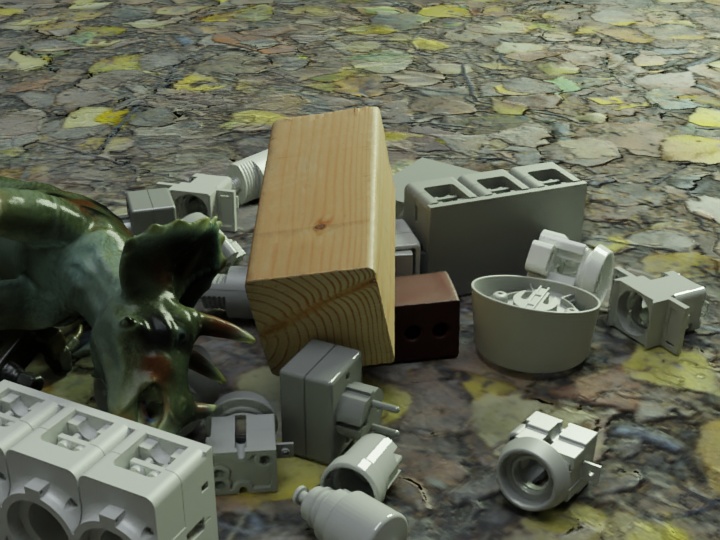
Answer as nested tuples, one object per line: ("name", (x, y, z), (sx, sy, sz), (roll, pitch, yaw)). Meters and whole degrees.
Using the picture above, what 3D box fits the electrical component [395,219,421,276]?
("electrical component", (0.000, 0.000, 0.904), (0.096, 0.061, 0.061), (-6, 27, -12))

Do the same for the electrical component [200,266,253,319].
("electrical component", (-0.097, 0.019, 0.887), (0.081, 0.043, 0.043), (3, 27, 5))

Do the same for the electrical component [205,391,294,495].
("electrical component", (-0.077, 0.112, 0.700), (0.066, 0.048, 0.055), (-3, 35, -5))

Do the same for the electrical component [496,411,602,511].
("electrical component", (0.117, 0.122, 0.682), (0.066, 0.048, 0.055), (17, 24, 30))

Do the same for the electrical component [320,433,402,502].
("electrical component", (0.002, 0.128, 0.675), (0.040, 0.040, 0.046), (12, 24, 22))

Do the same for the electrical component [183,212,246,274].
("electrical component", (-0.136, -0.016, 0.928), (0.055, 0.066, 0.048), (49, 45, 13))

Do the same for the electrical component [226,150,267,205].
("electrical component", (-0.108, -0.097, 1.117), (0.043, 0.043, 0.081), (20, 33, 34))

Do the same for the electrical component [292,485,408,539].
("electrical component", (-0.008, 0.148, 0.633), (0.078, 0.040, 0.040), (22, 34, 36))

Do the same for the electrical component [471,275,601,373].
("electrical component", (0.134, 0.035, 0.832), (0.099, 0.064, 0.099), (0, 27, 0))

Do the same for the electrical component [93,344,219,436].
("electrical component", (-0.133, 0.090, 0.743), (0.077, 0.043, 0.079), (-16, 31, -29))

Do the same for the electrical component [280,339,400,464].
("electrical component", (-0.009, 0.092, 0.717), (0.077, 0.065, 0.047), (12, 29, 23))

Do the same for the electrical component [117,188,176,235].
("electrical component", (-0.204, -0.032, 0.961), (0.077, 0.065, 0.047), (-8, 28, -15))

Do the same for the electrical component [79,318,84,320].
("electrical component", (-0.192, 0.009, 0.887), (0.095, 0.059, 0.053), (-2, 27, -5))

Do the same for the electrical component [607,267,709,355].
("electrical component", (0.242, 0.029, 0.870), (0.064, 0.042, 0.081), (-12, 30, -27))

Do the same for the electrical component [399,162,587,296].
("electrical component", (0.115, -0.037, 0.947), (0.150, 0.089, 0.061), (-10, 29, -19))

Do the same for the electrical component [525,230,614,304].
("electrical component", (0.177, 0.002, 0.899), (0.057, 0.058, 0.078), (17, -5, 25))

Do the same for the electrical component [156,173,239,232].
("electrical component", (-0.156, -0.066, 1.058), (0.081, 0.042, 0.063), (8, 24, 13))

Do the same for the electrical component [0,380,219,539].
("electrical component", (-0.161, 0.132, 0.610), (0.150, 0.089, 0.062), (13, 29, 24))
